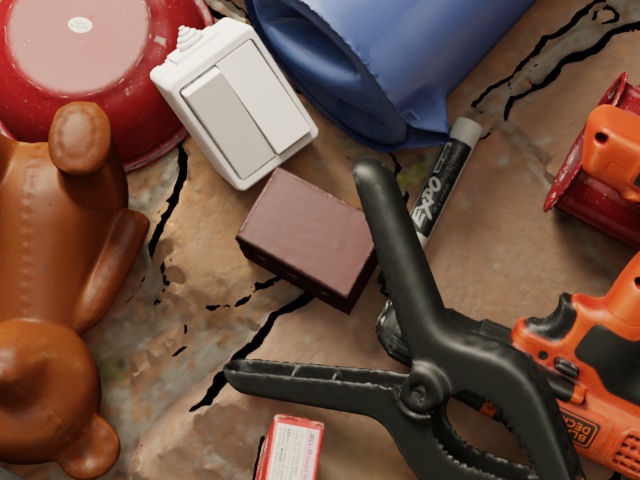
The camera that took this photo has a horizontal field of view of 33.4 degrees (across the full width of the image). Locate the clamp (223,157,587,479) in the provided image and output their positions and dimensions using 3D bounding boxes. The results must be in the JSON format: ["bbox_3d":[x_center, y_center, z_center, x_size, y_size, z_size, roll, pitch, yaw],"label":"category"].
[{"bbox_3d":[0.059,0.066,0.570,0.210,0.036,0.165,33,116,16],"label":"clamp"}]

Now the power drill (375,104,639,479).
[{"bbox_3d":[0.140,0.026,0.578,0.184,0.057,0.188,25,117,5],"label":"power drill"}]

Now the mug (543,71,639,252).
[{"bbox_3d":[0.194,-0.048,0.617,0.081,0.093,0.117,29,96,5],"label":"mug"}]

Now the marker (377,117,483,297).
[{"bbox_3d":[0.067,-0.020,0.656,0.020,0.020,0.121,25,79,9],"label":"marker"}]

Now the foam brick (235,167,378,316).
[{"bbox_3d":[-0.004,0.001,0.638,0.078,0.053,0.051,29,80,10],"label":"foam brick"}]

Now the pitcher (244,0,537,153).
[{"bbox_3d":[0.073,-0.185,0.643,0.242,0.145,0.149,-44,120,-11],"label":"pitcher"}]

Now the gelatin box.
[{"bbox_3d":[-0.022,0.147,0.586,0.030,0.073,0.089,10,68,-4],"label":"gelatin box"}]

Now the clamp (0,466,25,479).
[{"bbox_3d":[-0.229,0.131,0.599,0.171,0.039,0.120,39,120,17],"label":"clamp"}]

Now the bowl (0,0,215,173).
[{"bbox_3d":[-0.147,-0.123,0.676,0.162,0.055,0.162,-1,76,3],"label":"bowl"}]
